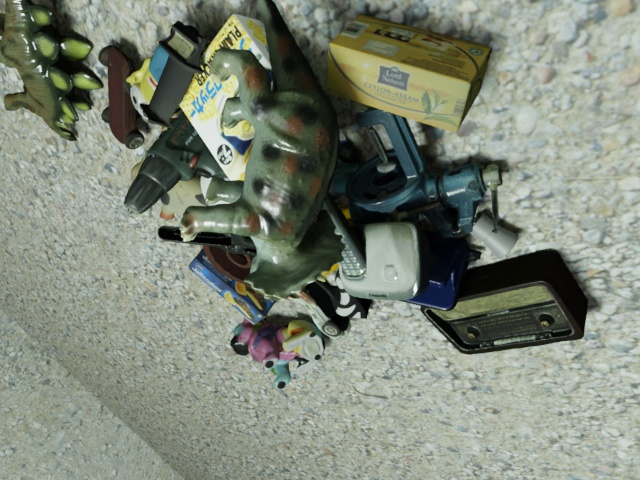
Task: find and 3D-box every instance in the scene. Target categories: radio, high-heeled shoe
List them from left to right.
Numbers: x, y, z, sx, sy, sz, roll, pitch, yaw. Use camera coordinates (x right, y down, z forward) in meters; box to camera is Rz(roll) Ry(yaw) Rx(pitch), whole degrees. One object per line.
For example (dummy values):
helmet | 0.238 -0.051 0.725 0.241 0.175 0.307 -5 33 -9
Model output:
high-heeled shoe | 0.090 0.074 0.963 0.145 0.086 0.249 34 143 -17
radio | 0.288 0.107 0.848 0.131 0.073 0.230 48 141 -18

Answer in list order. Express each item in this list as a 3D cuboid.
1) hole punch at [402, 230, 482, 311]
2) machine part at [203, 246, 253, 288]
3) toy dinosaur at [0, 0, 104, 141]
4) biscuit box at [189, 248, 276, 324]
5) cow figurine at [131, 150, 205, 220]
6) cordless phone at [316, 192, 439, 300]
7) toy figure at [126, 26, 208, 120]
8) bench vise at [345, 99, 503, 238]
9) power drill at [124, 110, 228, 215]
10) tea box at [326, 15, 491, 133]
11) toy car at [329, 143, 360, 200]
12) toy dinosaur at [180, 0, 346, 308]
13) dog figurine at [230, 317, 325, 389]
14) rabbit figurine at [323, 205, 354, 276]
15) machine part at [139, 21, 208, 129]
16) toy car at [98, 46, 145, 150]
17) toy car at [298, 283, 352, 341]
hole punch | 0.160 0.034 0.820 0.142 0.116 0.092 8 156 33
machine part | -0.160 0.024 1.100 0.180 0.056 0.179 21 141 18
toy dinosaur | -0.495 -0.327 0.937 0.199 0.105 0.470 18 149 8
biscuit box | -0.195 0.097 1.198 0.202 0.063 0.059 41 141 -9
cow figurine | -0.264 -0.102 1.008 0.195 0.085 0.127 17 118 8
cordless phone | 0.060 -0.009 0.710 0.147 0.089 0.184 -3 131 49
toy figure | -0.228 -0.252 0.836 0.180 0.089 0.082 -38 71 41
bench vise | 0.118 -0.098 0.721 0.224 0.129 0.240 -5 132 36
power drill | -0.171 -0.102 0.856 0.207 0.232 0.086 25 159 -13
tea box | 0.103 -0.200 0.637 0.170 0.098 0.068 24 140 16
toy car | -0.023 -0.112 0.818 0.161 0.103 0.109 38 141 -8
toy dinosaur | -0.042 -0.093 0.629 0.192 0.131 0.404 14 106 2
dog figurine | -0.108 0.223 1.247 0.219 0.191 0.108 43 164 53
rabbit figurine | -0.002 -0.003 0.845 0.162 0.122 0.173 -9 158 9
machine part | -0.203 -0.225 0.741 0.084 0.039 0.138 38 110 27
toy car | -0.343 -0.248 0.944 0.089 0.053 0.202 48 144 17
toy car | -0.004 0.116 1.071 0.056 0.073 0.201 -19 119 42
